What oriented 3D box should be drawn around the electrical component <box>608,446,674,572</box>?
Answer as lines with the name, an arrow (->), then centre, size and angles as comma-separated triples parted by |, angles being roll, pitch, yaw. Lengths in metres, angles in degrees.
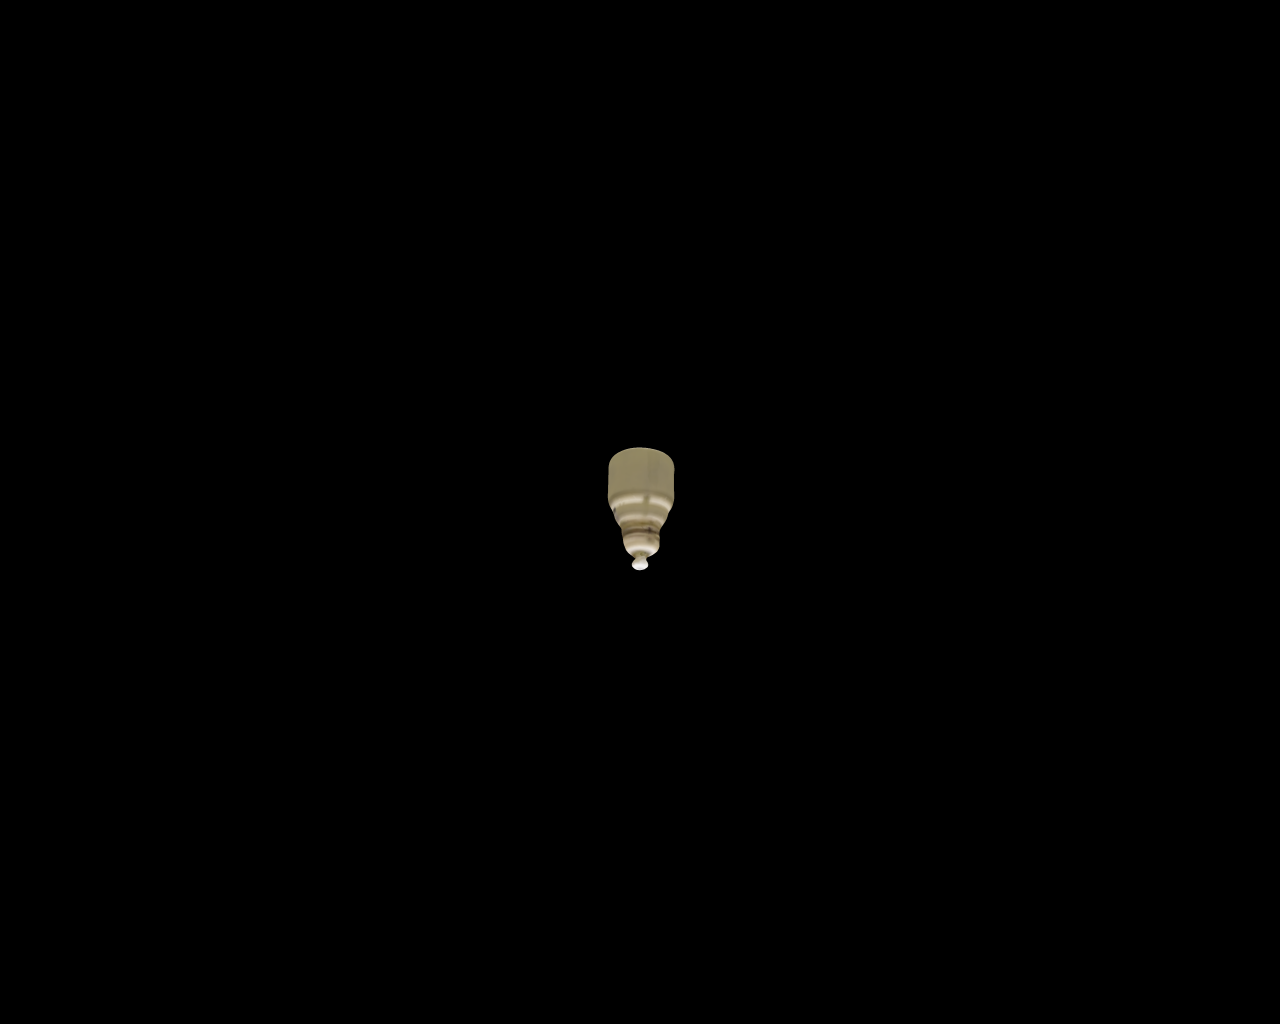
electrical component -> 0.001, -0.003, 0.650 | 0.040, 0.078, 0.040 | 0, -22, 0
